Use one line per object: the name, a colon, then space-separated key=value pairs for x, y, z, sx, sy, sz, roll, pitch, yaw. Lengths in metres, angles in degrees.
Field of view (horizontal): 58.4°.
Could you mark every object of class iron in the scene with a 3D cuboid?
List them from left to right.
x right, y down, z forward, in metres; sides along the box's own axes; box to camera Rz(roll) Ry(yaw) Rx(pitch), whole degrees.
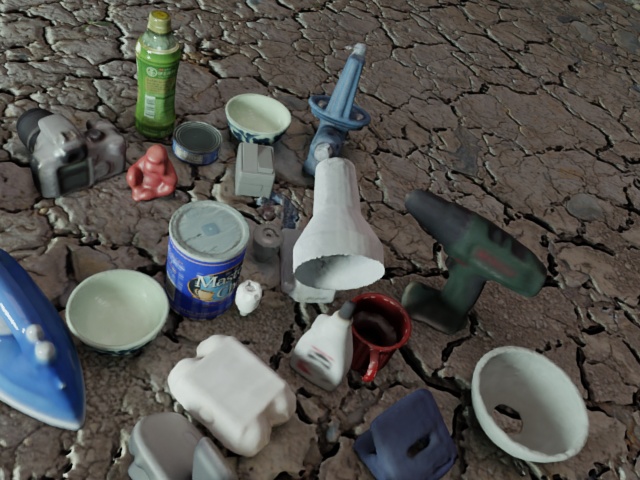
iron: x=-0.349 y=0.094 z=0.657 sx=0.257 sy=0.141 sz=0.119 roll=41 pitch=49 yaw=18

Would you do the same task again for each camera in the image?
camera: x=-0.397 y=-0.157 z=0.894 sx=0.143 sy=0.101 sz=0.136 roll=-30 pitch=64 yaw=-37

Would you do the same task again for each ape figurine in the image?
ape figurine: x=-0.262 y=-0.111 z=0.906 sx=0.078 sy=0.092 sz=0.076 roll=21 pitch=46 yaw=0

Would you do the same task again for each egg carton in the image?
egg carton: x=-0.108 y=0.189 z=0.706 sx=0.150 sy=0.069 sz=0.107 roll=37 pitch=48 yaw=14

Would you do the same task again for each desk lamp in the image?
desk lamp: x=0.007 y=0.003 z=0.814 sx=0.118 sy=0.213 sz=0.203 roll=5 pitch=48 yaw=-15

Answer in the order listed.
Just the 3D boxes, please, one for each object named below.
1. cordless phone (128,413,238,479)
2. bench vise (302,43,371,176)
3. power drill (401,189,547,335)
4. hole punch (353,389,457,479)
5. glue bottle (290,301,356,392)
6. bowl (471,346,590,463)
cordless phone: x=-0.131 y=0.223 z=0.588 sx=0.147 sy=0.185 sz=0.094 roll=42 pitch=50 yaw=19
bench vise: x=0.044 y=-0.225 z=1.027 sx=0.122 sy=0.219 sz=0.207 roll=7 pitch=48 yaw=-13
power drill: x=0.201 y=0.043 z=0.849 sx=0.229 sy=0.208 sz=0.076 roll=23 pitch=46 yaw=2
hole punch: x=0.114 y=0.254 z=0.711 sx=0.109 sy=0.091 sz=0.101 roll=-22 pitch=59 yaw=-33
glue bottle: x=0.014 y=0.128 z=0.732 sx=0.078 sy=0.173 sz=0.037 roll=28 pitch=46 yaw=7
bowl: x=0.278 y=0.237 z=0.795 sx=0.167 sy=0.074 sz=0.167 roll=10 pitch=47 yaw=-11
